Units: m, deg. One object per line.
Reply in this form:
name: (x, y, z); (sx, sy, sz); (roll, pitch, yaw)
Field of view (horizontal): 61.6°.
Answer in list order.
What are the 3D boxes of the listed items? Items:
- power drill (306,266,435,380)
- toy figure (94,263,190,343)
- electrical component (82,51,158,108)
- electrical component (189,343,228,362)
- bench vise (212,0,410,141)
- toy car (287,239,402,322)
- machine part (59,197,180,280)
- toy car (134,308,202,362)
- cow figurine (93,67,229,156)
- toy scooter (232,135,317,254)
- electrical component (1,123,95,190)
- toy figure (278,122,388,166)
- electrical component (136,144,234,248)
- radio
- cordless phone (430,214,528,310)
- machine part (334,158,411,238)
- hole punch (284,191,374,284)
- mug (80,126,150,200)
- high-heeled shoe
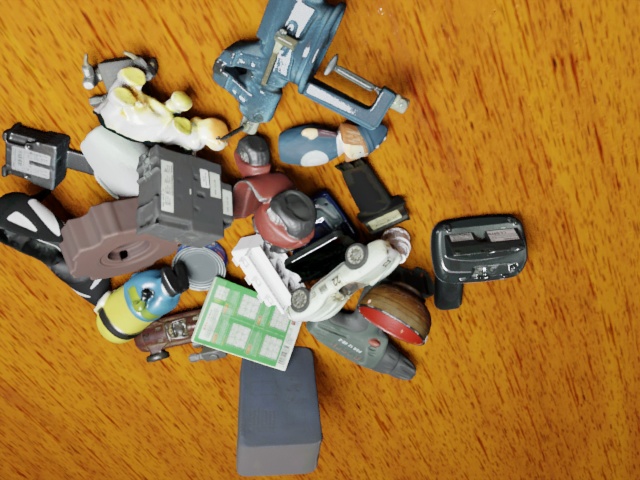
power drill: (0.109, 0.134, 0.916); (0.232, 0.086, 0.207); (24, 125, -12)
toy figure: (-0.285, 0.101, 0.850); (0.180, 0.089, 0.082); (-25, 152, 25)
electrical component: (-0.267, -0.214, 0.715); (0.102, 0.045, 0.078); (-2, 119, 0)
electrical component: (-0.182, 0.183, 0.941); (0.094, 0.063, 0.021); (-15, 123, 6)
bench vise: (-0.007, -0.203, 0.681); (0.241, 0.129, 0.223); (26, 111, -5)
toy car: (0.033, 0.068, 0.822); (0.202, 0.056, 0.073); (-40, 152, 20)
machine part: (-0.280, 0.000, 0.773); (0.179, 0.179, 0.056); (-28, 75, 15)
toy car: (-0.220, 0.147, 0.907); (0.202, 0.053, 0.089); (-13, 82, 9)
cow figurine: (-0.211, -0.151, 0.722); (0.167, 0.068, 0.098); (23, 143, -34)
toy scooter: (-0.080, -0.047, 0.775); (0.075, 0.184, 0.135); (-17, 155, -39)
electrical component: (-0.387, -0.114, 0.772); (0.119, 0.048, 0.074); (19, 120, -10)
toy figure: (0.020, -0.136, 0.760); (0.155, 0.064, 0.057); (-4, 96, 6)
electrical component: (-0.179, -0.053, 0.727); (0.058, 0.115, 0.134); (-18, 157, 39)
radio: (-0.071, 0.276, 0.906); (0.131, 0.230, 0.073); (4, 121, -9)
cordless phone: (0.254, 0.051, 0.875); (0.147, 0.089, 0.184); (-6, 132, 1)
machine part: (0.077, -0.067, 0.814); (0.084, 0.039, 0.138); (-26, 120, 23)
hole punch: (-0.002, -0.003, 0.832); (0.142, 0.092, 0.115); (-32, 151, 11)
mug: (-0.286, -0.109, 0.766); (0.110, 0.081, 0.107); (-24, 113, 43)
high-heeled shoe: (-0.393, 0.033, 0.802); (0.086, 0.145, 0.248); (-14, 118, 8)
